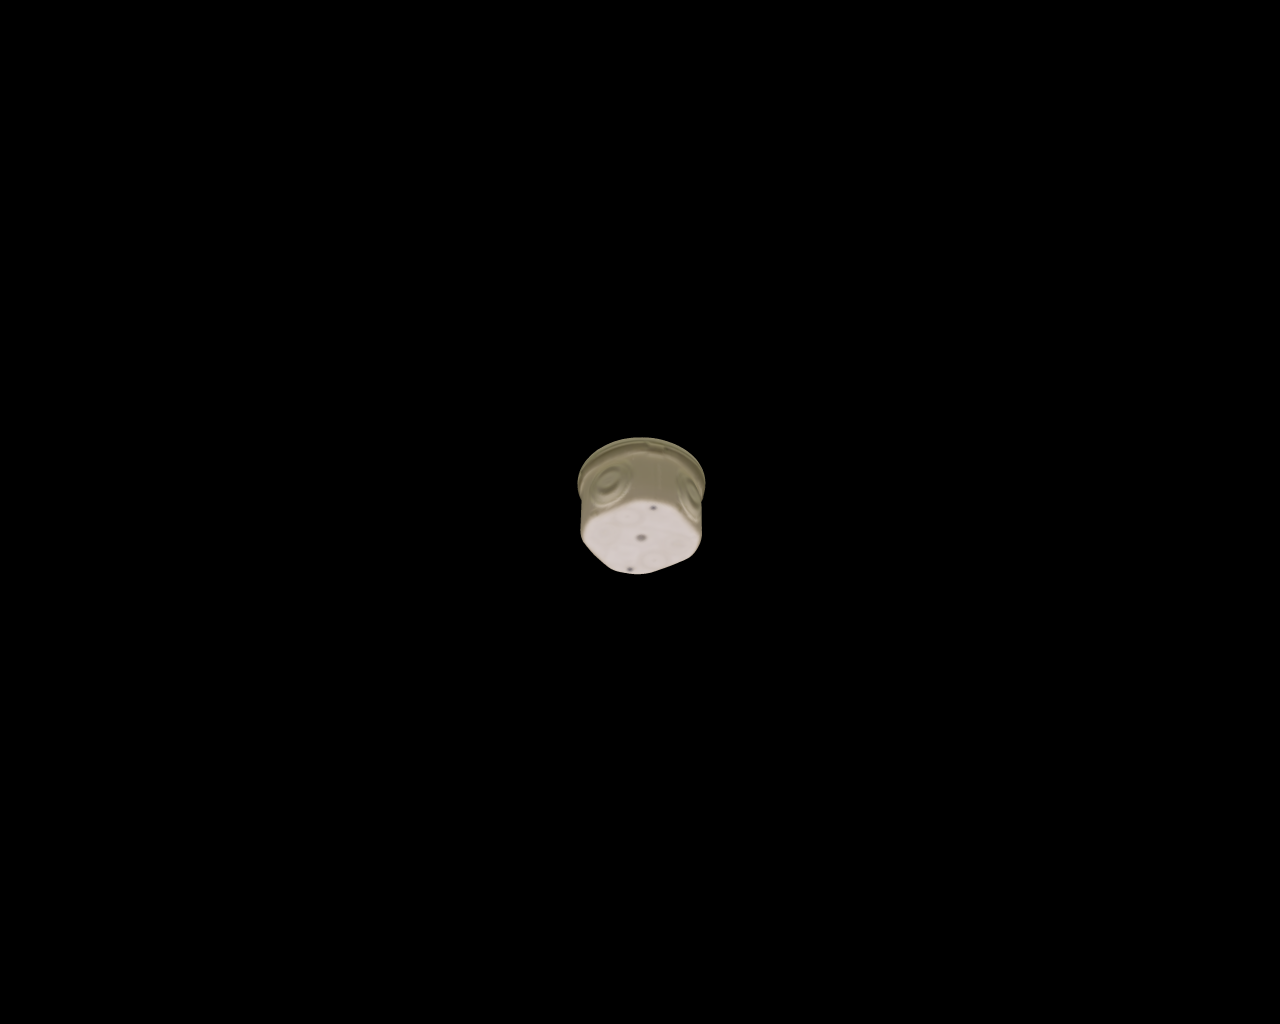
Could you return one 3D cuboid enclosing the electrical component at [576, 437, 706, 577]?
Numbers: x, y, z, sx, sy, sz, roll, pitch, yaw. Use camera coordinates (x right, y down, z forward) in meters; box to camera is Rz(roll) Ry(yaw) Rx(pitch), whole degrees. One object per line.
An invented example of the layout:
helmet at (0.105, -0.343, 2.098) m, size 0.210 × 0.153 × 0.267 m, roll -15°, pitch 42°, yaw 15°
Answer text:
electrical component at (0.001, -0.003, 0.650) m, size 0.080 × 0.051 × 0.080 m, roll 0°, pitch -41°, yaw 0°
